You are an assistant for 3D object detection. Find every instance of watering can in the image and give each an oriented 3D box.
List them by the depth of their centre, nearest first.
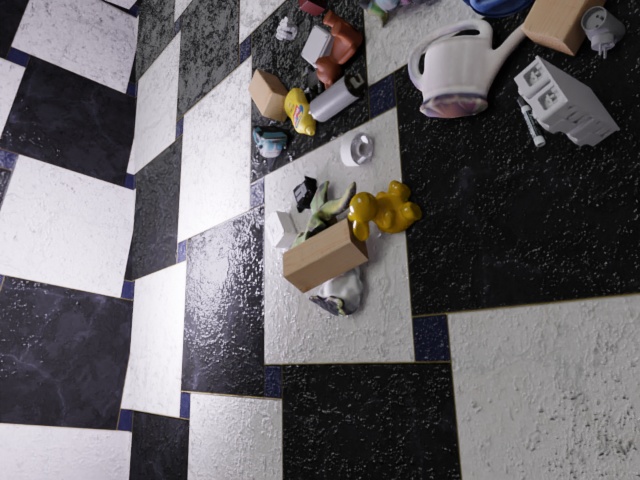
[{"bbox_3d":[0.340,-0.384,1.131,0.347,0.104,0.225,3,85,43],"label":"watering can"}]

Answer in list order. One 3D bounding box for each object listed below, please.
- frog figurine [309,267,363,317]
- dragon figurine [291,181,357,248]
[{"bbox_3d":[0.065,0.119,1.386,0.136,0.122,0.162,-25,27,56],"label":"frog figurine"},{"bbox_3d":[0.004,-0.074,1.464,0.249,0.122,0.402,-100,32,-45],"label":"dragon figurine"}]
